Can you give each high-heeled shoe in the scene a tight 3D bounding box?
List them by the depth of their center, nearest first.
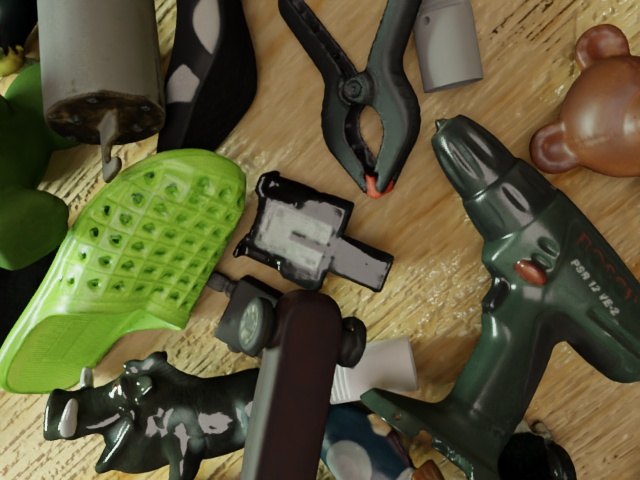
[{"bbox_3d":[-0.106,-0.174,0.399,0.145,0.086,0.248,35,103,12],"label":"high-heeled shoe"}]

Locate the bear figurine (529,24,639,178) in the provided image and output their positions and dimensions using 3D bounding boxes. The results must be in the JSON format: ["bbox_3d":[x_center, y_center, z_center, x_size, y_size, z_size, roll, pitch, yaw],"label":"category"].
[{"bbox_3d":[0.251,-0.061,0.339,0.196,0.132,0.120,27,97,-3],"label":"bear figurine"}]

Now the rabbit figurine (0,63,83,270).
[{"bbox_3d":[-0.228,-0.069,0.406,0.159,0.170,0.121,-6,128,40],"label":"rabbit figurine"}]

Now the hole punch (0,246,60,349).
[{"bbox_3d":[-0.290,0.037,0.461,0.115,0.092,0.142,22,101,-26],"label":"hole punch"}]

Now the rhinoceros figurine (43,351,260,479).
[{"bbox_3d":[-0.116,0.143,0.428,0.190,0.073,0.112,-2,107,-7],"label":"rhinoceros figurine"}]

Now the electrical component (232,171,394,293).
[{"bbox_3d":[-0.001,-0.001,0.422,0.119,0.048,0.074,19,102,4],"label":"electrical component"}]

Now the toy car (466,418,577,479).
[{"bbox_3d":[0.159,0.234,0.395,0.073,0.056,0.202,-2,61,-6],"label":"toy car"}]

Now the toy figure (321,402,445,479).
[{"bbox_3d":[0.057,0.185,0.410,0.155,0.058,0.064,31,136,35],"label":"toy figure"}]

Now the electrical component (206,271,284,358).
[{"bbox_3d":[-0.060,0.066,0.455,0.094,0.021,0.063,29,102,2],"label":"electrical component"}]

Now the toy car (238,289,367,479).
[{"bbox_3d":[-0.026,0.136,0.387,0.089,0.053,0.202,13,84,-26],"label":"toy car"}]

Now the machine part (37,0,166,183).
[{"bbox_3d":[-0.152,-0.156,0.368,0.079,0.079,0.243,-12,79,10],"label":"machine part"}]

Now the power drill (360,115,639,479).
[{"bbox_3d":[0.119,0.054,0.383,0.232,0.086,0.207,39,76,-5],"label":"power drill"}]

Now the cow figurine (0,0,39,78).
[{"bbox_3d":[-0.251,-0.189,0.421,0.098,0.068,0.167,10,101,0],"label":"cow figurine"}]
